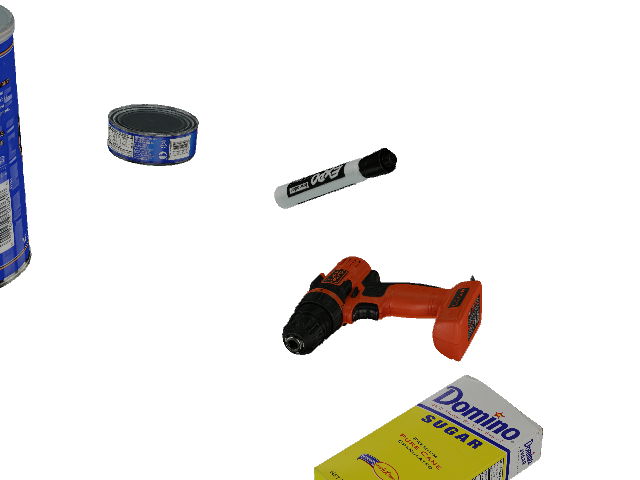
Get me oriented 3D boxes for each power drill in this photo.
[{"bbox_3d":[0.069,0.079,1.148,0.188,0.057,0.184,9,29,22],"label":"power drill"}]

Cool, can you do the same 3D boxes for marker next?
[{"bbox_3d":[0.011,-0.047,0.815,0.020,0.020,0.121,0,-12,-45],"label":"marker"}]

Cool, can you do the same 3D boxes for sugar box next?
[{"bbox_3d":[0.091,0.185,0.889,0.176,0.048,0.093,-29,43,-27],"label":"sugar box"}]

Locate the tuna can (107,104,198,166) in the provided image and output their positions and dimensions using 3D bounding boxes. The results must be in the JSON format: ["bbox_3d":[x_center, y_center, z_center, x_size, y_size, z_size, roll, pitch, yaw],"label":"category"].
[{"bbox_3d":[-0.160,-0.101,1.021,0.086,0.034,0.086,6,24,-3],"label":"tuna can"}]

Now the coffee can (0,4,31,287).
[{"bbox_3d":[-0.212,-0.051,0.573,0.103,0.140,0.103,3,27,-1],"label":"coffee can"}]
